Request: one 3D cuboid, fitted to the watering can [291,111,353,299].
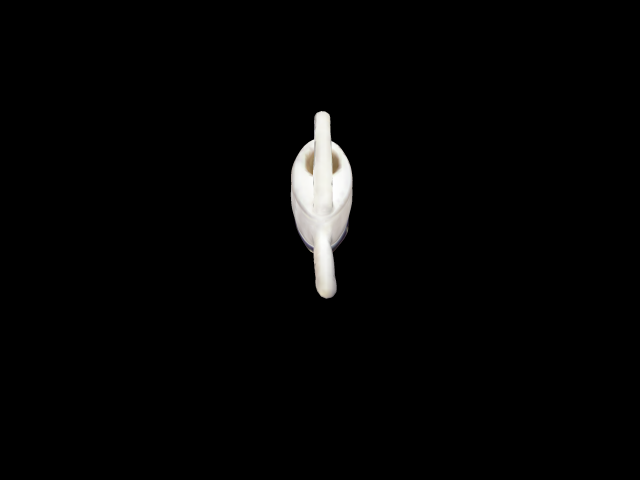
[{"bbox_3d":[0.003,-0.043,0.850,0.104,0.355,0.220,0,-27,0],"label":"watering can"}]
